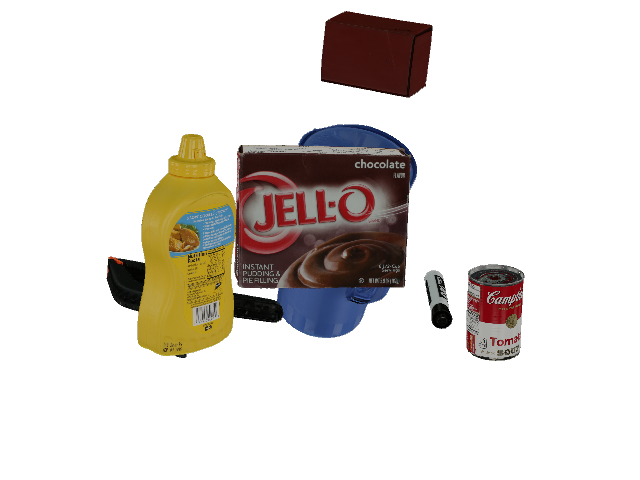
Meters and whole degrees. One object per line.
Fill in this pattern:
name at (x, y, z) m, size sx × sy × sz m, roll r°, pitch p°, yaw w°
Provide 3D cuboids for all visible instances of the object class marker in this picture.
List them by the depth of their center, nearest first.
marker at (0.112, 0.056, 1.016) m, size 0.020 × 0.020 × 0.121 m, roll 0°, pitch 17°, yaw 3°

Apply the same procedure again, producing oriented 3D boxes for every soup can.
soup can at (0.214, 0.089, 1.316) m, size 0.068 × 0.102 × 0.068 m, roll -1°, pitch 19°, yaw 0°

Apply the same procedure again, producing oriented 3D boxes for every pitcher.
pitcher at (0.025, 0.003, 1.224) m, size 0.145 × 0.243 × 0.149 m, roll 18°, pitch 40°, yaw 5°

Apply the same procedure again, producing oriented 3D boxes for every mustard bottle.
mustard bottle at (-0.117, 0.001, 0.950) m, size 0.058 × 0.192 × 0.096 m, roll 18°, pitch 21°, yaw 39°

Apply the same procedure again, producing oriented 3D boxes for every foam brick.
foam brick at (0.045, -0.152, 0.868) m, size 0.078 × 0.051 × 0.052 m, roll 14°, pitch 24°, yaw 19°

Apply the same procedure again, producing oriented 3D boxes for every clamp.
clamp at (-0.168, 0.067, 1.178) m, size 0.210 × 0.036 × 0.164 m, roll 20°, pitch 22°, yaw 26°

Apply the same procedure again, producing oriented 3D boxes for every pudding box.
pudding box at (0.001, -0.016, 0.701) m, size 0.113 × 0.090 × 0.039 m, roll 0°, pitch 17°, yaw -7°
